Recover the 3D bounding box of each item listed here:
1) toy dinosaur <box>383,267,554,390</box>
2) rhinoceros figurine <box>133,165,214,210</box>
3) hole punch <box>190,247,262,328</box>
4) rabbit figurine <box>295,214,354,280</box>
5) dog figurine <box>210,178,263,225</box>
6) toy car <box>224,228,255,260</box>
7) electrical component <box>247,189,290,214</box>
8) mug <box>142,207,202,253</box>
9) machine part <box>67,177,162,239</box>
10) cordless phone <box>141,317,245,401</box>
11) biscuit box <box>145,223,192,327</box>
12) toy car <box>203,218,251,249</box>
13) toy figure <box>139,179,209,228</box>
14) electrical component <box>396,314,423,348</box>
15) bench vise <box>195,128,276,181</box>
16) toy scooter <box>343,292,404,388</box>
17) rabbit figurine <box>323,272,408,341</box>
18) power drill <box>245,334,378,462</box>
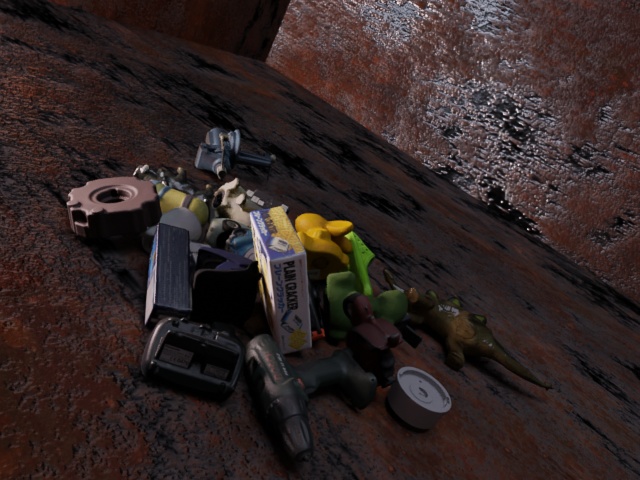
[{"bbox_3d":[0.335,0.212,1.258,0.472,0.105,0.198,40,22,17],"label":"toy dinosaur"},{"bbox_3d":[-0.342,-0.115,1.255,0.190,0.073,0.112,28,33,-3],"label":"rhinoceros figurine"},{"bbox_3d":[-0.172,0.079,0.952,0.116,0.142,0.092,5,25,-20],"label":"hole punch"},{"bbox_3d":[-0.003,-0.004,1.230,0.162,0.121,0.173,-9,40,-9],"label":"rabbit figurine"},{"bbox_3d":[-0.158,-0.051,1.305,0.190,0.121,0.172,28,21,-38],"label":"dog figurine"},{"bbox_3d":[-0.119,0.035,1.119,0.161,0.109,0.103,2,31,-45],"label":"toy car"},{"bbox_3d":[-0.151,-0.078,1.395,0.134,0.058,0.115,26,21,-2],"label":"electrical component"},{"bbox_3d":[-0.308,-0.018,1.064,0.110,0.080,0.107,35,33,6],"label":"mug"},{"bbox_3d":[-0.392,-0.067,1.029,0.179,0.056,0.179,2,29,-1],"label":"machine part"},{"bbox_3d":[-0.190,0.158,0.844,0.146,0.088,0.184,21,12,-13],"label":"cordless phone"},{"bbox_3d":[-0.261,0.059,0.928,0.063,0.059,0.203,15,38,-25],"label":"biscuit box"},{"bbox_3d":[-0.158,0.001,1.192,0.201,0.073,0.056,11,23,-34],"label":"toy car"},{"bbox_3d":[-0.327,-0.077,1.155,0.180,0.089,0.082,32,28,4],"label":"toy figure"},{"bbox_3d":[0.158,0.188,1.150,0.119,0.074,0.047,43,27,28],"label":"electrical component"},{"bbox_3d":[-0.241,-0.247,1.578,0.240,0.128,0.224,9,26,-23],"label":"bench vise"},{"bbox_3d":[0.098,0.187,0.936,0.075,0.183,0.135,-20,20,-27],"label":"toy scooter"},{"bbox_3d":[0.098,0.142,1.076,0.170,0.121,0.159,0,55,-7],"label":"rabbit figurine"},{"bbox_3d":[-0.010,0.242,0.854,0.207,0.086,0.232,-2,33,-36],"label":"power drill"}]
